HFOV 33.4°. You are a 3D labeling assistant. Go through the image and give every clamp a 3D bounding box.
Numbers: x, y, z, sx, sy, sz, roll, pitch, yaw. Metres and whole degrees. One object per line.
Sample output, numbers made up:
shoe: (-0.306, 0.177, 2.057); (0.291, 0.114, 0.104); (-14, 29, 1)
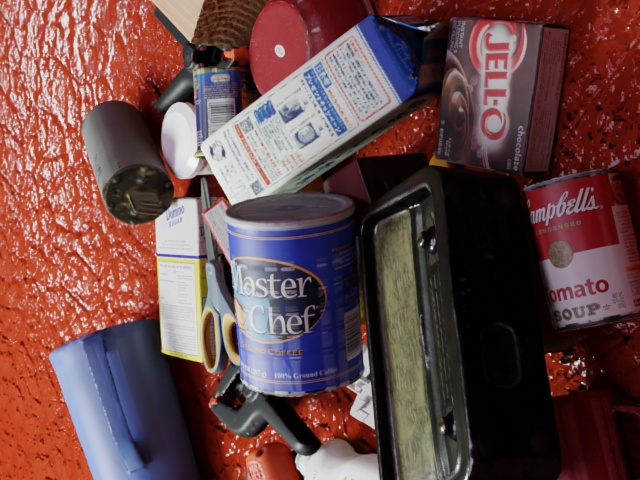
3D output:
clamp: (-0.054, 0.135, 1.070); (0.210, 0.036, 0.164); (-21, 61, 58)
clamp: (-0.130, -0.203, 1.130); (0.172, 0.039, 0.120); (-5, 97, 49)

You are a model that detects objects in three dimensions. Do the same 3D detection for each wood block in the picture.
wood block: (-0.127, -0.284, 1.073); (0.206, 0.090, 0.091); (49, 130, 37)

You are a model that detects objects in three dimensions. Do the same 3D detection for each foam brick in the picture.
foam brick: (0.052, -0.037, 0.888); (0.051, 0.078, 0.053); (-33, 71, 49)

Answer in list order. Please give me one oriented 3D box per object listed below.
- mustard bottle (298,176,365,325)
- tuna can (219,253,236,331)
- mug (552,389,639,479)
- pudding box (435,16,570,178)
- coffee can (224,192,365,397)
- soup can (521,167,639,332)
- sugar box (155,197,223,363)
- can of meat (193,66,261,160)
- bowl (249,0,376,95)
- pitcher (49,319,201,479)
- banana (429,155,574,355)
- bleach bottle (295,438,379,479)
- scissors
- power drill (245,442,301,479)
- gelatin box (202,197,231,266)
mustard bottle: (-0.006, 0.001, 0.982); (0.192, 0.058, 0.096); (57, 135, 31)
tuna can: (-0.076, 0.051, 1.101); (0.086, 0.033, 0.086); (8, 101, 51)
mug: (0.184, 0.148, 0.742); (0.117, 0.093, 0.081); (-19, 74, 35)
pudding box: (0.135, -0.109, 0.802); (0.090, 0.039, 0.113); (19, 109, 49)
coffee can: (-0.019, 0.040, 0.851); (0.103, 0.102, 0.140); (14, 113, 50)
soup can: (0.183, 0.007, 0.735); (0.069, 0.068, 0.102); (-18, 82, 52)
sugar box: (-0.139, 0.041, 1.170); (0.094, 0.048, 0.176); (3, 94, 52)
can of meat: (-0.086, -0.121, 1.037); (0.057, 0.102, 0.084); (-2, 90, 12)
bowl: (-0.017, -0.171, 0.976); (0.162, 0.055, 0.162); (10, 103, 51)
pitcher: (-0.215, 0.219, 1.218); (0.145, 0.148, 0.243); (-31, 74, 38)
banana: (0.125, 0.024, 0.839); (0.070, 0.037, 0.198); (-45, 60, 26)
bleach bottle: (0.061, 0.230, 0.927); (0.251, 0.067, 0.102); (21, 107, 52)
scissors: (-0.097, 0.042, 1.082); (0.096, 0.016, 0.202); (15, 106, 51)
power drill: (-0.059, 0.314, 1.098); (0.188, 0.057, 0.184); (-34, 71, 47)
gelatin box: (-0.071, 0.010, 1.026); (0.030, 0.073, 0.089); (-38, 53, 6)
